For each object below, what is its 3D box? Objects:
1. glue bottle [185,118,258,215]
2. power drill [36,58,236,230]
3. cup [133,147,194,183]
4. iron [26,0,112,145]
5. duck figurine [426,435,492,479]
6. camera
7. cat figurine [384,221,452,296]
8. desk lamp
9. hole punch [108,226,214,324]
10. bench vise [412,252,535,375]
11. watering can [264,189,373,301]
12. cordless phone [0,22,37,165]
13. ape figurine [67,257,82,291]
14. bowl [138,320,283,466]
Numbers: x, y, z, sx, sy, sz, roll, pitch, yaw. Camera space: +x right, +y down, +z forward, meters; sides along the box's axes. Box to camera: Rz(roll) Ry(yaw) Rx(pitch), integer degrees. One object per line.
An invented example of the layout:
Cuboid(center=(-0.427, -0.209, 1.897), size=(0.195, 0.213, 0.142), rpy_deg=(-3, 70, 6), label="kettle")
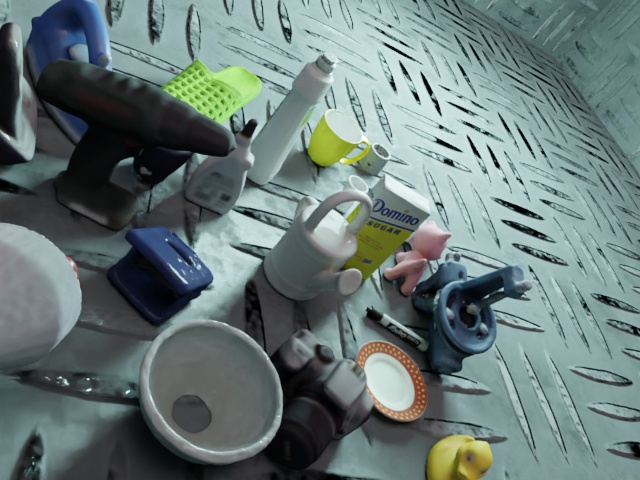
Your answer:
Cuboid(center=(-0.133, -0.112, 0.843), size=(0.078, 0.173, 0.037), rpy_deg=(25, 40, -20), label="glue bottle")
Cuboid(center=(-0.244, -0.113, 0.717), size=(0.230, 0.208, 0.075), rpy_deg=(29, 38, -15), label="power drill")
Cuboid(center=(-0.244, -0.128, 0.827), size=(0.118, 0.094, 0.091), rpy_deg=(-3, 55, -43), label="cup")
Cuboid(center=(-0.339, -0.261, 0.838), size=(0.119, 0.141, 0.258), rpy_deg=(-2, 54, -42), label="iron")
Cuboid(center=(0.201, 0.305, 0.789), size=(0.077, 0.086, 0.105), rpy_deg=(43, 37, 3), label="duck figurine")
Cuboid(center=(-0.013, 0.196, 0.699), size=(0.143, 0.100, 0.137), rpy_deg=(44, 37, 4), label="camera")
Cuboid(center=(0.186, 0.023, 1.031), size=(0.067, 0.117, 0.128), rpy_deg=(40, 37, 0), label="cat figurine")
Cuboid(center=(-0.299, 0.110, 0.442), size=(0.118, 0.213, 0.203), rpy_deg=(35, 37, -8), label="desk lamp")
Cuboid(center=(-0.192, 0.030, 0.717), size=(0.108, 0.091, 0.101), rpy_deg=(44, 37, 5), label="hole punch")
Cuboid(center=(0.237, 0.084, 0.930), size=(0.122, 0.219, 0.207), rpy_deg=(10, 47, -34), label="bench vise")
Cuboid(center=(0.009, 0.003, 0.834), size=(0.101, 0.193, 0.172), rpy_deg=(-19, 66, -49), label="watering can")
Cuboid(center=(-0.382, -0.200, 0.704), size=(0.094, 0.184, 0.147), rpy_deg=(9, 47, -35), label="cordless phone")
Cuboid(center=(-0.288, 0.048, 0.614), size=(0.076, 0.092, 0.077), rpy_deg=(-11, 60, -46), label="ape figurine")
Cuboid(center=(-0.129, 0.177, 0.638), size=(0.168, 0.074, 0.167), rpy_deg=(24, 40, -22), label="bowl")
